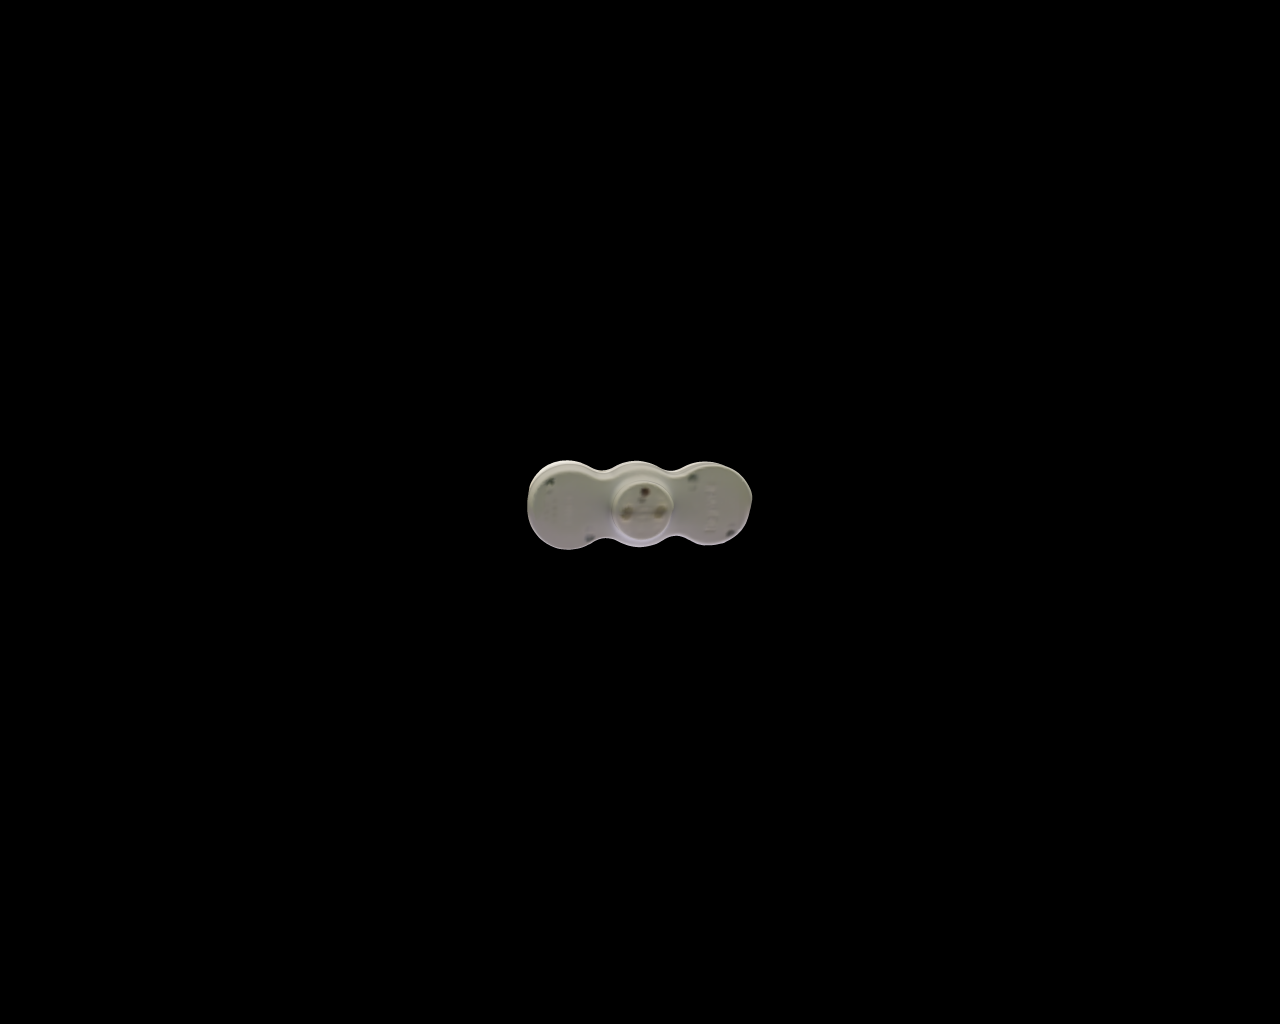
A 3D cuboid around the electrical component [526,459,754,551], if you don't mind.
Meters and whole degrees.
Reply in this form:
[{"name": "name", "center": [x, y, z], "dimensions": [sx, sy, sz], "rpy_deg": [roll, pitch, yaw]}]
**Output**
[{"name": "electrical component", "center": [0.001, -0.003, 0.650], "dimensions": [0.138, 0.052, 0.074], "rpy_deg": [-1, 8, -5]}]
